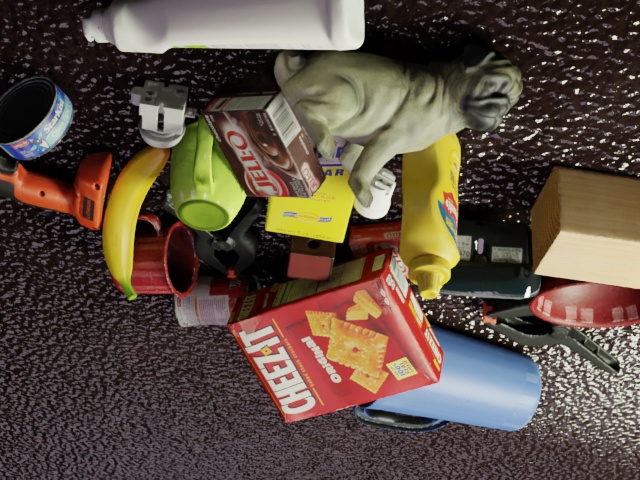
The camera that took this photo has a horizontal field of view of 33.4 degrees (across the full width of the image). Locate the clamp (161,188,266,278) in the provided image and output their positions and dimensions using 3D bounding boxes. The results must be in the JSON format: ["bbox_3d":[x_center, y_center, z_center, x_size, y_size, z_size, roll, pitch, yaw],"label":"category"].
[{"bbox_3d":[-0.106,-0.010,1.269,0.120,0.039,0.171,2,150,17],"label":"clamp"}]

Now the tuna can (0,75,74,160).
[{"bbox_3d":[-0.294,-0.124,1.086,0.086,0.086,0.033,-11,144,24],"label":"tuna can"}]

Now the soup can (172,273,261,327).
[{"bbox_3d":[-0.132,0.079,1.378,0.102,0.068,0.068,-3,145,13],"label":"soup can"}]

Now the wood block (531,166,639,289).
[{"bbox_3d":[0.343,-0.007,1.159,0.206,0.090,0.091,8,146,-4],"label":"wood block"}]

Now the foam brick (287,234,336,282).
[{"bbox_3d":[-0.008,0.002,1.236,0.053,0.078,0.051,6,143,-2],"label":"foam brick"}]

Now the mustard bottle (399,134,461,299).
[{"bbox_3d":[0.111,-0.026,1.073,0.058,0.191,0.096,-6,144,16],"label":"mustard bottle"}]

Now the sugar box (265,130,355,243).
[{"bbox_3d":[-0.004,-0.071,1.147,0.093,0.048,0.176,8,144,-3],"label":"sugar box"}]

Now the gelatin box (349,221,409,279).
[{"bbox_3d":[0.080,0.015,1.285,0.073,0.030,0.089,-4,145,15],"label":"gelatin box"}]

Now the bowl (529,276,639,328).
[{"bbox_3d":[0.329,0.054,1.263,0.162,0.055,0.162,3,157,1],"label":"bowl"}]

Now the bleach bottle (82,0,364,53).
[{"bbox_3d":[-0.091,-0.197,0.944,0.251,0.068,0.102,-1,-175,12],"label":"bleach bottle"}]

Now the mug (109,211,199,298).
[{"bbox_3d":[-0.205,0.015,1.283,0.082,0.093,0.117,-2,130,19],"label":"mug"}]

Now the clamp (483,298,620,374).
[{"bbox_3d":[0.316,0.101,1.370,0.210,0.036,0.165,13,136,-4],"label":"clamp"}]

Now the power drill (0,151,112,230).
[{"bbox_3d":[-0.328,-0.080,1.184,0.187,0.057,0.185,13,149,-5],"label":"power drill"}]

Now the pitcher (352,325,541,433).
[{"bbox_3d":[0.167,0.192,1.447,0.242,0.145,0.149,16,163,-20],"label":"pitcher"}]

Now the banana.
[{"bbox_3d":[-0.212,-0.032,1.209,0.070,0.037,0.198,27,118,21],"label":"banana"}]

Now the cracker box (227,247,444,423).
[{"bbox_3d":[0.019,0.120,1.289,0.214,0.072,0.164,-19,114,22],"label":"cracker box"}]

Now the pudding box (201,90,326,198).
[{"bbox_3d":[-0.056,-0.094,1.070,0.090,0.039,0.113,3,131,39],"label":"pudding box"}]
